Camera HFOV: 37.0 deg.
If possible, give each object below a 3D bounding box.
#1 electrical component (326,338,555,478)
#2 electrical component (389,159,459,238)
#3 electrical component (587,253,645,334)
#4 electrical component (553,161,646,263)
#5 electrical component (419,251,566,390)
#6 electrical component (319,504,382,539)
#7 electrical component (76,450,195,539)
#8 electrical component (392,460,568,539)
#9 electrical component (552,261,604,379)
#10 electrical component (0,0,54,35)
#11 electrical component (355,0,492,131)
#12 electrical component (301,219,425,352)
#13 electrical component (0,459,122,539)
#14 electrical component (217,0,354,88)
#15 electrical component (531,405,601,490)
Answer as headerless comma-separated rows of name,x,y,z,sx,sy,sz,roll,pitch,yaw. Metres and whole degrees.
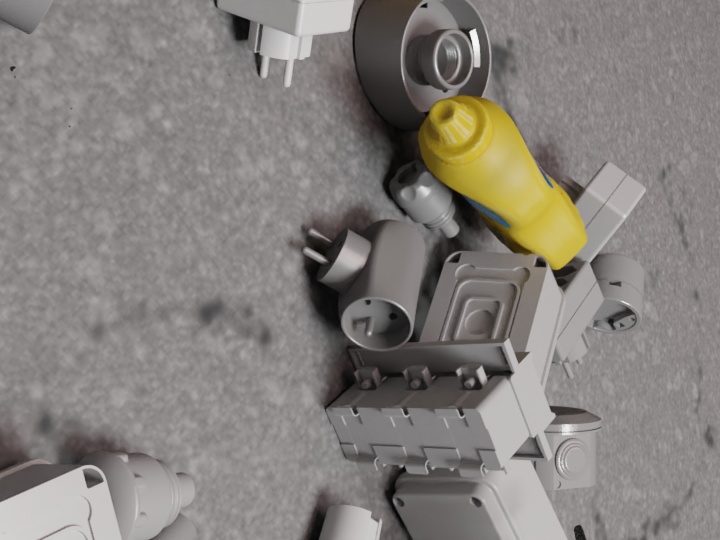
electrical component,0.044,0.085,0.642,0.063,0.121,0.078,-38,112,-42
electrical component,0.048,-0.045,0.733,0.061,0.035,0.035,48,51,-36
electrical component,0.208,0.019,0.893,0.055,0.055,0.047,43,50,-36
electrical component,0.166,-0.049,0.846,0.076,0.083,0.047,38,47,8
electrical component,0.088,0.049,0.726,0.057,0.078,0.113,57,45,-48
electrical component,-0.008,0.166,0.633,0.040,0.040,0.046,43,48,-36
electrical component,-0.108,0.110,0.524,0.062,0.048,0.048,6,80,-56
electrical component,0.080,0.168,0.704,0.057,0.078,0.113,-48,120,-45
electrical component,0.154,0.048,0.830,0.083,0.047,0.075,-46,118,-42
electrical component,-0.148,-0.158,0.481,0.064,0.099,0.099,17,71,-40
electrical component,0.042,-0.145,0.737,0.099,0.064,0.099,-9,103,-42
electrical component,0.000,0.000,0.659,0.079,0.043,0.077,29,38,-14
electrical component,-0.145,0.146,0.464,0.078,0.057,0.113,-20,99,-49
electrical component,-0.045,-0.146,0.625,0.047,0.066,0.076,-21,129,-48
electrical component,0.132,0.126,0.769,0.080,0.080,0.051,1,89,-49
